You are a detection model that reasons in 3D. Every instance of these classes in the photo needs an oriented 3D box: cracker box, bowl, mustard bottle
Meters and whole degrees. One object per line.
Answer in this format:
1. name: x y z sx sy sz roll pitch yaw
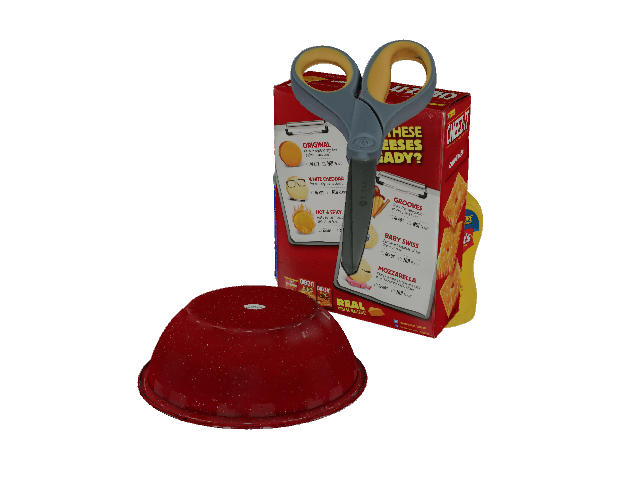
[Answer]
1. cracker box: 0.045 -0.035 0.961 0.164 0.214 0.072 12 27 25
2. bowl: -0.047 0.071 0.743 0.162 0.055 0.162 1 17 0
3. mustard bottle: 0.128 -0.002 1.154 0.096 0.192 0.058 -4 19 -21

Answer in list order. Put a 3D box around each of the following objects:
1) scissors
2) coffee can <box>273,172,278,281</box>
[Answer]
1. scissors: 0.008 -0.058 0.596 0.096 0.016 0.201 14 45 16
2. coffee can: -0.008 -0.018 1.351 0.103 0.140 0.103 0 28 0
